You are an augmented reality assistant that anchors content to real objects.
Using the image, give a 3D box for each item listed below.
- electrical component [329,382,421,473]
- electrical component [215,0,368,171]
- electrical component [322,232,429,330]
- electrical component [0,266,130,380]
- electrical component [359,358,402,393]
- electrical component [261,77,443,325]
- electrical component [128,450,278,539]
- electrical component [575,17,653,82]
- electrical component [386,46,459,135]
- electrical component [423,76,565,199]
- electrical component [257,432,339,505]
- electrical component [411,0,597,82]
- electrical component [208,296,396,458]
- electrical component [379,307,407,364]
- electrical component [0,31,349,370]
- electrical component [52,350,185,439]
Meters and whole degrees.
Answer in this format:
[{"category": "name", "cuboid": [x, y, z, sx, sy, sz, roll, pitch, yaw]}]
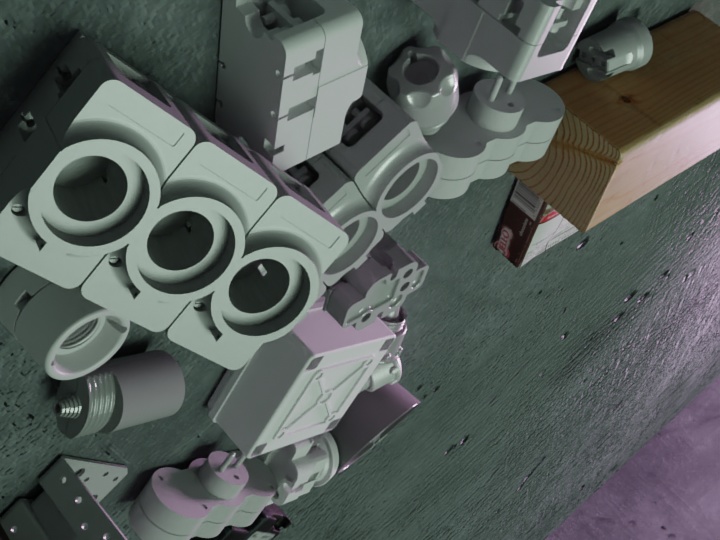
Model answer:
[{"category": "electrical component", "cuboid": [0.005, 0.139, 0.978, 0.099, 0.064, 0.099, -36, 155, -20]}, {"category": "electrical component", "cuboid": [-0.034, -0.101, 0.544, 0.056, 0.050, 0.089, -30, 153, -30]}, {"category": "electrical component", "cuboid": [0.000, 0.000, 0.755, 0.078, 0.057, 0.058, -27, 151, -34]}, {"category": "electrical component", "cuboid": [-0.153, 0.024, 0.559, 0.055, 0.047, 0.055, -36, 155, -20]}, {"category": "electrical component", "cuboid": [0.001, 0.084, 0.910, 0.062, 0.048, 0.048, -26, 151, -21]}, {"category": "electrical component", "cuboid": [-0.026, -0.034, 0.652, 0.150, 0.061, 0.089, -43, 156, -3]}, {"category": "electrical component", "cuboid": [-0.113, 0.169, 0.851, 0.073, 0.052, 0.138, -54, 155, 20]}, {"category": "electrical component", "cuboid": [0.193, -0.167, 0.818, 0.046, 0.040, 0.040, -26, 151, -25]}, {"category": "electrical component", "cuboid": [0.040, -0.106, 0.664, 0.043, 0.043, 0.062, -40, 157, -10]}, {"category": "electrical component", "cuboid": [0.089, -0.105, 0.734, 0.138, 0.052, 0.073, -26, 150, -37]}, {"category": "electrical component", "cuboid": [-0.056, 0.164, 0.932, 0.057, 0.058, 0.078, -12, 139, -47]}, {"category": "electrical component", "cuboid": [0.076, -0.148, 0.595, 0.050, 0.089, 0.055, -23, 148, -41]}, {"category": "electrical component", "cuboid": [-0.044, 0.077, 0.810, 0.109, 0.056, 0.108, -9, 138, -53]}, {"category": "electrical component", "cuboid": [0.018, 0.042, 0.869, 0.048, 0.048, 0.062, -18, 138, -46]}, {"category": "electrical component", "cuboid": [-0.089, -0.024, 0.495, 0.089, 0.061, 0.150, -49, 131, 9]}, {"category": "electrical component", "cuboid": [-0.151, 0.076, 0.652, 0.081, 0.043, 0.043, -9, 138, -53]}]
